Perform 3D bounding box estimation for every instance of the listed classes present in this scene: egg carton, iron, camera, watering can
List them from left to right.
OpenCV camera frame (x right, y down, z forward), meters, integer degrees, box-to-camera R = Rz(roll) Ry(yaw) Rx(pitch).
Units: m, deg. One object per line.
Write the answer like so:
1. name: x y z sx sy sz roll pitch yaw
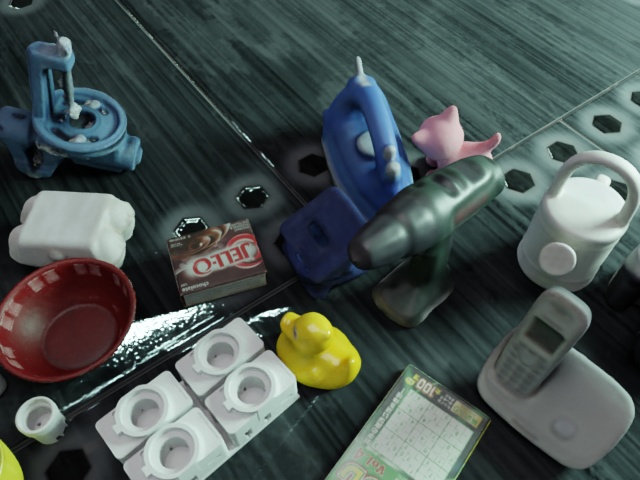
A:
1. egg carton: -0.322 -0.009 0.748 0.150 0.069 0.107 2 54 2
2. iron: 0.078 -0.125 0.788 0.119 0.141 0.258 -11 55 -8
3. watering can: 0.309 -0.022 0.680 0.100 0.194 0.173 11 55 8
4. camera: 0.408 0.081 0.663 0.143 0.101 0.137 35 62 23

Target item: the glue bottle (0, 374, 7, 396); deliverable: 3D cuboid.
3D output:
1. glue bottle: -0.388 0.136 0.579 0.037 0.173 0.078 21 57 15

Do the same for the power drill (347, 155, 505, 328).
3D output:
1. power drill: 0.115 0.008 0.649 0.230 0.208 0.075 -39 63 -24

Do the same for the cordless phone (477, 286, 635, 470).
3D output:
1. cordless phone: 0.247 0.135 0.572 0.147 0.185 0.094 36 62 24

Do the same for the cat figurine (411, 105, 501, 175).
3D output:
1. cat figurine: 0.191 -0.135 0.809 0.127 0.118 0.067 5 54 4

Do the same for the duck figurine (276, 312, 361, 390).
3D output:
1. duck figurine: -0.002 0.117 0.646 0.104 0.086 0.078 26 58 18

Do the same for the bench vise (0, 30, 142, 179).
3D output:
1. bench vise: -0.366 -0.169 0.771 0.207 0.220 0.121 -13 55 -9

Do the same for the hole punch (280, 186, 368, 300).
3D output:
1. hole punch: 0.007 0.003 0.726 0.101 0.091 0.108 -24 58 -16
